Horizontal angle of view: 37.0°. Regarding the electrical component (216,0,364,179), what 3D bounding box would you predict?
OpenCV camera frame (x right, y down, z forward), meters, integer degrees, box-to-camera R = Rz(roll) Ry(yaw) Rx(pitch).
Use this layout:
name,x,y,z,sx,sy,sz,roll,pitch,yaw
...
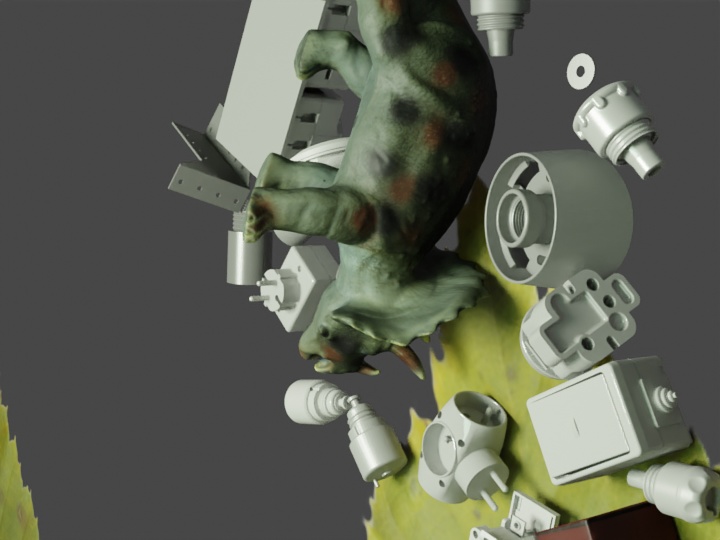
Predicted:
name,x,y,z,sx,sy,sz,roll,pitch,yaw
electrical component,-0.057,-0.177,0.958,0.105,0.060,0.186,44,125,42

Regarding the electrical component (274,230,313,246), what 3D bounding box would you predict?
name,x,y,z,sx,sy,sz,roll,pitch,yaw
electrical component,-0.044,-0.052,0.965,0.065,0.044,0.044,-25,73,45

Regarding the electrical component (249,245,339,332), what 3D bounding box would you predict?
name,x,y,z,sx,sy,sz,roll,pitch,yaw
electrical component,-0.063,0.017,0.964,0.047,0.077,0.065,56,132,34

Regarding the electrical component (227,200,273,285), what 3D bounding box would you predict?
name,x,y,z,sx,sy,sz,roll,pitch,yaw
electrical component,-0.106,-0.028,1.044,0.043,0.043,0.081,9,98,51

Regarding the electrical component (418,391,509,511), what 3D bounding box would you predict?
name,x,y,z,sx,sy,sz,roll,pitch,yaw
electrical component,0.085,0.145,0.805,0.079,0.044,0.077,52,130,45

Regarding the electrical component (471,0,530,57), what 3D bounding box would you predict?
name,x,y,z,sx,sy,sz,roll,pitch,yaw
electrical component,0.101,-0.185,0.772,0.048,0.048,0.062,12,109,51

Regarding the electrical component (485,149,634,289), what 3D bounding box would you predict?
name,x,y,z,sx,sy,sz,roll,pitch,yaw
electrical component,0.132,-0.035,0.742,0.099,0.064,0.099,180,90,-66

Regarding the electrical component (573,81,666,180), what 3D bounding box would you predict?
name,x,y,z,sx,sy,sz,roll,pitch,yaw
electrical component,0.170,-0.086,0.688,0.062,0.048,0.048,58,134,23

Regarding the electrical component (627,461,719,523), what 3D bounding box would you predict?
name,x,y,z,sx,sy,sz,roll,pitch,yaw
electrical component,0.195,0.136,0.675,0.061,0.035,0.035,6,97,53

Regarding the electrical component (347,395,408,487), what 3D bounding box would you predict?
name,x,y,z,sx,sy,sz,roll,pitch,yaw
electrical component,0.010,0.142,0.907,0.040,0.040,0.078,-51,54,40

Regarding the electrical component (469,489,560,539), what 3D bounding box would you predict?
name,x,y,z,sx,sy,sz,roll,pitch,yaw
electrical component,0.110,0.204,0.765,0.042,0.064,0.081,24,110,48

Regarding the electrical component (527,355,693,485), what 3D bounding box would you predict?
name,x,y,z,sx,sy,sz,roll,pitch,yaw
electrical component,0.162,0.096,0.694,0.096,0.061,0.061,-35,65,47

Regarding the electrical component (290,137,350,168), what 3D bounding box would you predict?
name,x,y,z,sx,sy,sz,roll,pitch,yaw
electrical component,-0.019,-0.077,0.901,0.080,0.080,0.051,-22,80,50

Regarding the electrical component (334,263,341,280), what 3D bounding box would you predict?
name,x,y,z,sx,sy,sz,roll,pitch,yaw
electrical component,0.000,0.000,0.914,0.040,0.040,0.046,55,138,34

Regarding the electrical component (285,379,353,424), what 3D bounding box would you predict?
name,x,y,z,sx,sy,sz,roll,pitch,yaw
electrical component,-0.034,0.118,0.962,0.078,0.040,0.040,-8,86,52

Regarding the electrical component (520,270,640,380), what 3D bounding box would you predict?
name,x,y,z,sx,sy,sz,roll,pitch,yaw
electrical component,0.140,0.040,0.713,0.058,0.078,0.057,53,154,10
